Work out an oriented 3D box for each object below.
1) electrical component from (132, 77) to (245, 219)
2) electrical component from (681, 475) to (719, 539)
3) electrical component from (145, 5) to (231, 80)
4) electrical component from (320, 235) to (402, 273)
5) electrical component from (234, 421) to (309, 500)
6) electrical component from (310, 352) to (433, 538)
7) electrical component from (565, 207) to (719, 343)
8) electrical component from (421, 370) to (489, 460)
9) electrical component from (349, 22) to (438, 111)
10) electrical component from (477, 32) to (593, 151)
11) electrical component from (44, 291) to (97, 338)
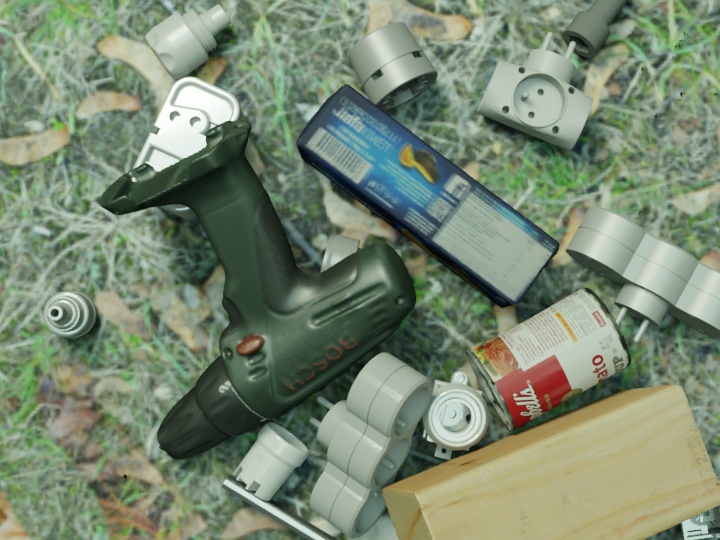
[{"bbox_3d":[-0.127,-0.089,0.806,0.054,0.059,0.095,25,86,1],"label":"electrical component"},{"bbox_3d":[0.278,0.174,0.789,0.081,0.064,0.042,-8,85,-1],"label":"electrical component"},{"bbox_3d":[-0.128,-0.178,0.821,0.062,0.043,0.043,-36,87,-4],"label":"electrical component"},{"bbox_3d":[0.000,0.000,0.808,0.055,0.045,0.045,14,86,1],"label":"electrical component"},{"bbox_3d":[-0.067,0.143,0.802,0.040,0.040,0.046,37,92,2],"label":"electrical component"},{"bbox_3d":[-0.006,0.119,0.779,0.074,0.052,0.138,31,115,26],"label":"electrical component"},{"bbox_3d":[0.215,0.018,0.804,0.138,0.052,0.073,30,87,2],"label":"electrical component"},{"bbox_3d":[0.069,0.108,0.796,0.048,0.055,0.066,14,86,1],"label":"electrical component"},{"bbox_3d":[0.024,-0.154,0.815,0.055,0.055,0.047,-29,83,-2],"label":"electrical component"},{"bbox_3d":[0.140,-0.141,0.818,0.077,0.044,0.079,22,87,1],"label":"electrical component"},{"bbox_3d":[-0.218,0.033,0.796,0.035,0.061,0.035,0,86,0],"label":"electrical component"}]
